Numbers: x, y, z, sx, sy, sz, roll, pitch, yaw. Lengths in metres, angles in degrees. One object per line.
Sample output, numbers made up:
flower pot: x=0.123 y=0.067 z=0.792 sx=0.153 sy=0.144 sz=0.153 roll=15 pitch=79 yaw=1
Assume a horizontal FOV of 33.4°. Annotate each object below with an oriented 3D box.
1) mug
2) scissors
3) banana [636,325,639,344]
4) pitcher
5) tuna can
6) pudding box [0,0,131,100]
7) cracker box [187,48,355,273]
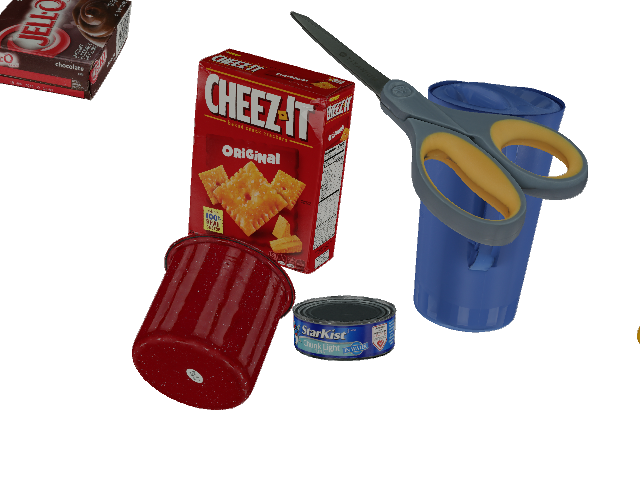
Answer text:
mug: x=-0.080 y=0.060 z=0.704 sx=0.093 sy=0.081 sz=0.117 roll=39 pitch=-42 yaw=-23
scissors: x=0.062 y=-0.071 z=0.550 sx=0.096 sy=0.016 sz=0.202 roll=-10 pitch=45 yaw=-18
banana: x=0.312 y=0.042 z=0.737 sx=0.198 sy=0.037 sz=0.069 roll=-3 pitch=34 yaw=2
pitcher: x=0.160 y=-0.031 z=1.069 sx=0.148 sy=0.243 sz=0.145 roll=-15 pitch=29 yaw=-42
tuna can: x=0.020 y=0.072 z=0.883 sx=0.086 sy=0.034 sz=0.086 roll=-1 pitch=11 yaw=0
pudding box: x=-0.207 y=-0.159 z=0.841 sx=0.090 sy=0.039 sz=0.113 roll=11 pitch=36 yaw=1
cracker box: x=-0.059 y=-0.086 z=1.184 sx=0.164 sy=0.214 sz=0.072 roll=19 pitch=29 yaw=22
